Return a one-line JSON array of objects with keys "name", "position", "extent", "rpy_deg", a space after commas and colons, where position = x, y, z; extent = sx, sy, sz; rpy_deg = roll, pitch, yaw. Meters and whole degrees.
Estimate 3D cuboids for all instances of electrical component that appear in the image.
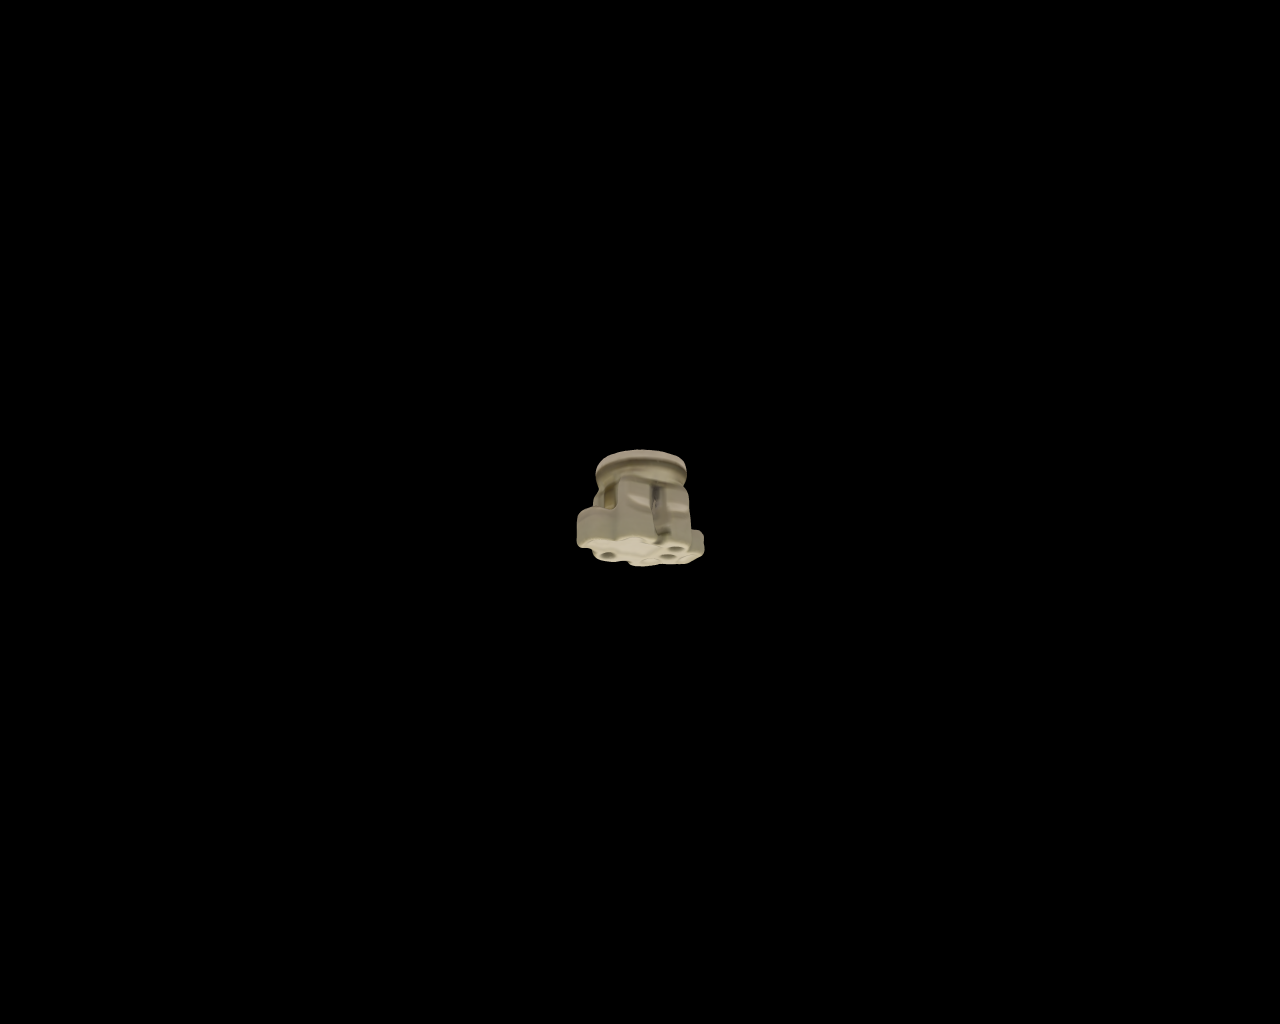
[{"name": "electrical component", "position": [0.001, -0.003, 0.650], "extent": [0.078, 0.057, 0.058], "rpy_deg": [11, -23, -27]}]
